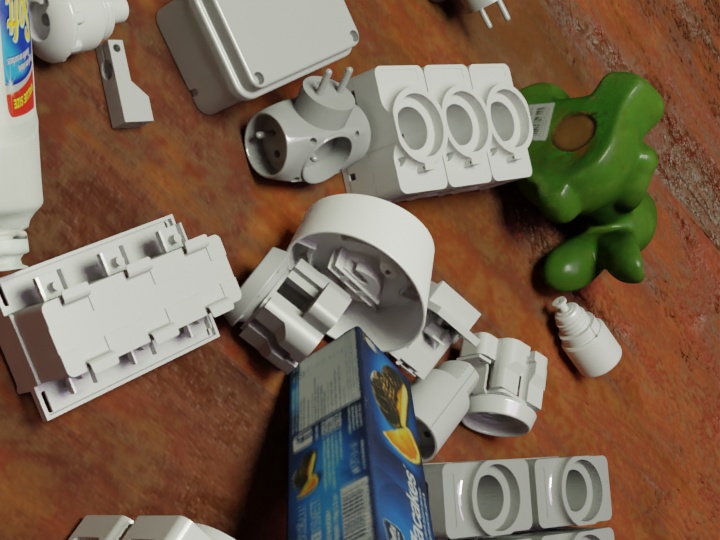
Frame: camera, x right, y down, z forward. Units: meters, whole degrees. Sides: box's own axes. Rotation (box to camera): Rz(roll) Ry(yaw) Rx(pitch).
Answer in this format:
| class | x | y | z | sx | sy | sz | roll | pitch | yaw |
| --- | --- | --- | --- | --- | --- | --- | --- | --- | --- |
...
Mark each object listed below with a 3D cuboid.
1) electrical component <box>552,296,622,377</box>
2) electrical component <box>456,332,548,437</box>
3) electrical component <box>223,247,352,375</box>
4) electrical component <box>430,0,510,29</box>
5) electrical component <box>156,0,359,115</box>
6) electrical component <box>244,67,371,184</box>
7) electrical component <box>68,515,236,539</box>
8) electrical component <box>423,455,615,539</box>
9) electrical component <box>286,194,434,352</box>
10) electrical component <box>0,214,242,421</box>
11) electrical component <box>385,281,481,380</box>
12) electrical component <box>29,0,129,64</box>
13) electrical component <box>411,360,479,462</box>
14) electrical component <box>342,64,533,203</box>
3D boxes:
| class | x | y | z | sx | sy | sz | roll | pitch | yaw |
| --- | --- | --- | --- | --- | --- | --- | --- | --- | --- |
| electrical component | 0.185 | 0.054 | 0.895 | 0.078 | 0.040 | 0.040 | 52 | 51 | -22 |
| electrical component | 0.105 | 0.089 | 0.801 | 0.078 | 0.058 | 0.057 | 32 | 58 | -34 |
| electrical component | -0.048 | 0.023 | 0.667 | 0.057 | 0.078 | 0.058 | 39 | 54 | -5 |
| electrical component | 0.092 | -0.228 | 0.847 | 0.044 | 0.077 | 0.079 | -43 | 110 | -40 |
| electrical component | -0.064 | -0.158 | 0.700 | 0.113 | 0.057 | 0.078 | -34 | 104 | -42 |
| electrical component | -0.027 | -0.100 | 0.711 | 0.077 | 0.079 | 0.044 | -16 | 54 | -44 |
| electrical component | -0.073 | 0.206 | 0.577 | 0.186 | 0.105 | 0.060 | 50 | 52 | -23 |
| electrical component | 0.112 | 0.191 | 0.783 | 0.186 | 0.060 | 0.105 | 6 | 76 | -42 |
| electrical component | 0.000 | 0.000 | 0.698 | 0.099 | 0.099 | 0.064 | 40 | 50 | -30 |
| electrical component | -0.131 | 0.021 | 0.594 | 0.121 | 0.063 | 0.078 | -26 | 98 | -43 |
| electrical component | 0.041 | 0.038 | 0.744 | 0.042 | 0.081 | 0.063 | 39 | 86 | -28 |
| electrical component | -0.161 | -0.147 | 0.618 | 0.062 | 0.048 | 0.048 | -28 | 100 | -50 |
| electrical component | 0.053 | 0.092 | 0.752 | 0.081 | 0.043 | 0.043 | -44 | 111 | -46 |
| electrical component | 0.057 | -0.102 | 0.797 | 0.150 | 0.062 | 0.089 | -11 | 88 | -44 |
